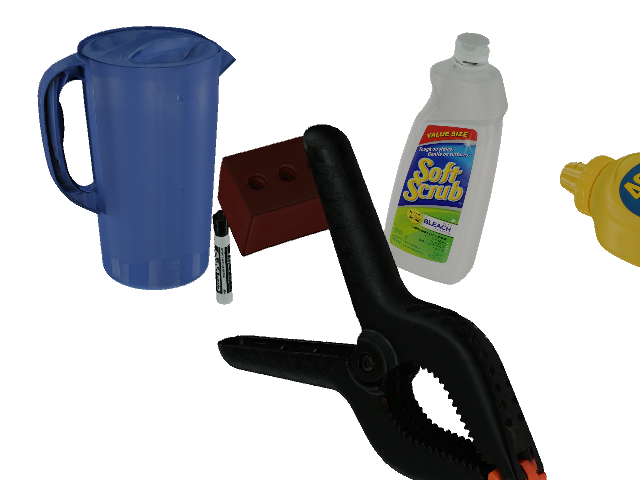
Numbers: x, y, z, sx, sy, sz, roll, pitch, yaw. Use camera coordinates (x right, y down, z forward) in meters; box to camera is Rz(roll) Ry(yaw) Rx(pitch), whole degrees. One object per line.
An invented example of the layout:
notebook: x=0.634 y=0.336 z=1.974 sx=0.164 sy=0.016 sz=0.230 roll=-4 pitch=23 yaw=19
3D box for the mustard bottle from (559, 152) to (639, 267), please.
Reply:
mustard bottle: x=0.230 y=-0.011 z=0.659 sx=0.096 sy=0.058 sz=0.192 roll=-29 pitch=38 yaw=-31

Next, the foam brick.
foam brick: x=-0.026 y=-0.033 z=0.733 sx=0.078 sy=0.053 sz=0.051 roll=-18 pitch=-26 yaw=-19

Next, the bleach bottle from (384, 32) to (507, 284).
bleach bottle: x=0.119 y=-0.081 z=1.023 sx=0.103 sy=0.251 sz=0.068 roll=23 pitch=40 yaw=22

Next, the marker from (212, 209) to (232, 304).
marker: x=-0.111 y=0.019 z=1.210 sx=0.020 sy=0.121 sz=0.020 roll=0 pitch=33 yaw=0

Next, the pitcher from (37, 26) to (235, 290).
pitcher: x=-0.172 y=-0.077 z=1.033 sx=0.149 sy=0.243 sz=0.144 roll=10 pitch=27 yaw=14

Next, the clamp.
clamp: x=0.034 y=0.049 z=0.552 sx=0.036 sy=0.165 sz=0.210 roll=-14 pitch=41 yaw=-45
